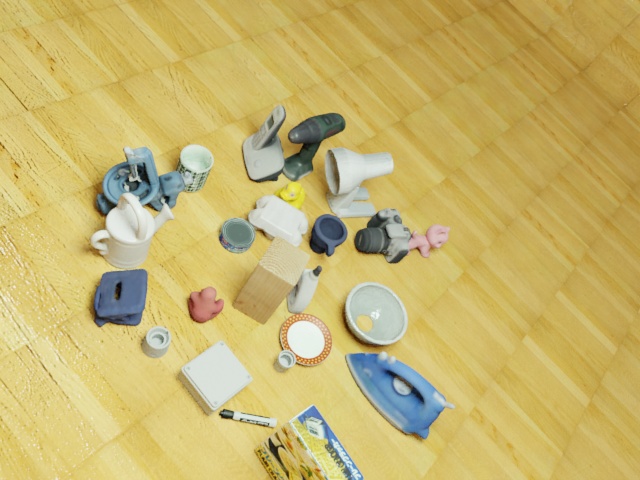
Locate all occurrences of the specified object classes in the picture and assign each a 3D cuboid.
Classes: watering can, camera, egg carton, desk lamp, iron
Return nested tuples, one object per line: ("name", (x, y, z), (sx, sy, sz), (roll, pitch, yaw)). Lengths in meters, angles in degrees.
("watering can", (-0.396, -0.031, 1.214), (0.101, 0.193, 0.173), (39, 50, 2))
("camera", (0.167, -0.018, 1.554), (0.137, 0.100, 0.143), (0, 59, -27))
("egg carton", (-0.105, -0.046, 1.454), (0.150, 0.069, 0.107), (30, 50, -6))
("desk lamp", (0.091, -0.159, 1.536), (0.204, 0.213, 0.118), (-4, 61, -29))
("iron", (0.182, 0.326, 1.306), (0.258, 0.141, 0.119), (41, 50, 3))

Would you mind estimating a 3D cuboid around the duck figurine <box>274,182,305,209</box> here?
("duck figurine", (-0.075, -0.120, 1.508), (0.105, 0.086, 0.077), (-30, 76, -38))

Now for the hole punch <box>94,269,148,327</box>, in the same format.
("hole punch", (-0.408, 0.116, 1.177), (0.101, 0.091, 0.108), (8, 56, -22))

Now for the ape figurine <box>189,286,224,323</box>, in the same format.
("ape figurine", (-0.247, 0.133, 1.248), (0.078, 0.092, 0.076), (34, 50, -3))

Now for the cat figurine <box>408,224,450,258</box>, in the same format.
("cat figurine", (0.303, -0.007, 1.606), (0.128, 0.117, 0.067), (5, 57, -24))

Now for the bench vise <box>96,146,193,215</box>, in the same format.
("bench vise", (-0.388, -0.149, 1.280), (0.208, 0.219, 0.121), (-33, 77, -38))

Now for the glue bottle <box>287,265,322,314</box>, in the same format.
("glue bottle", (-0.032, 0.103, 1.325), (0.037, 0.173, 0.078), (5, 57, -24))

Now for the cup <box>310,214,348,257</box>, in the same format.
("cup", (0.013, 0.005, 1.464), (0.092, 0.095, 0.117), (12, 55, -20))

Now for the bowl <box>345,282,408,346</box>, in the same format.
("bowl", (0.127, 0.192, 1.411), (0.168, 0.074, 0.167), (13, 54, -19))

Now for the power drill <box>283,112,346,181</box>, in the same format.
("power drill", (-0.033, -0.255, 1.540), (0.075, 0.208, 0.230), (47, 51, 8))

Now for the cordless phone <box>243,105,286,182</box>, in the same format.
("cordless phone", (-0.130, -0.252, 1.503), (0.094, 0.185, 0.147), (-2, 60, -28))
